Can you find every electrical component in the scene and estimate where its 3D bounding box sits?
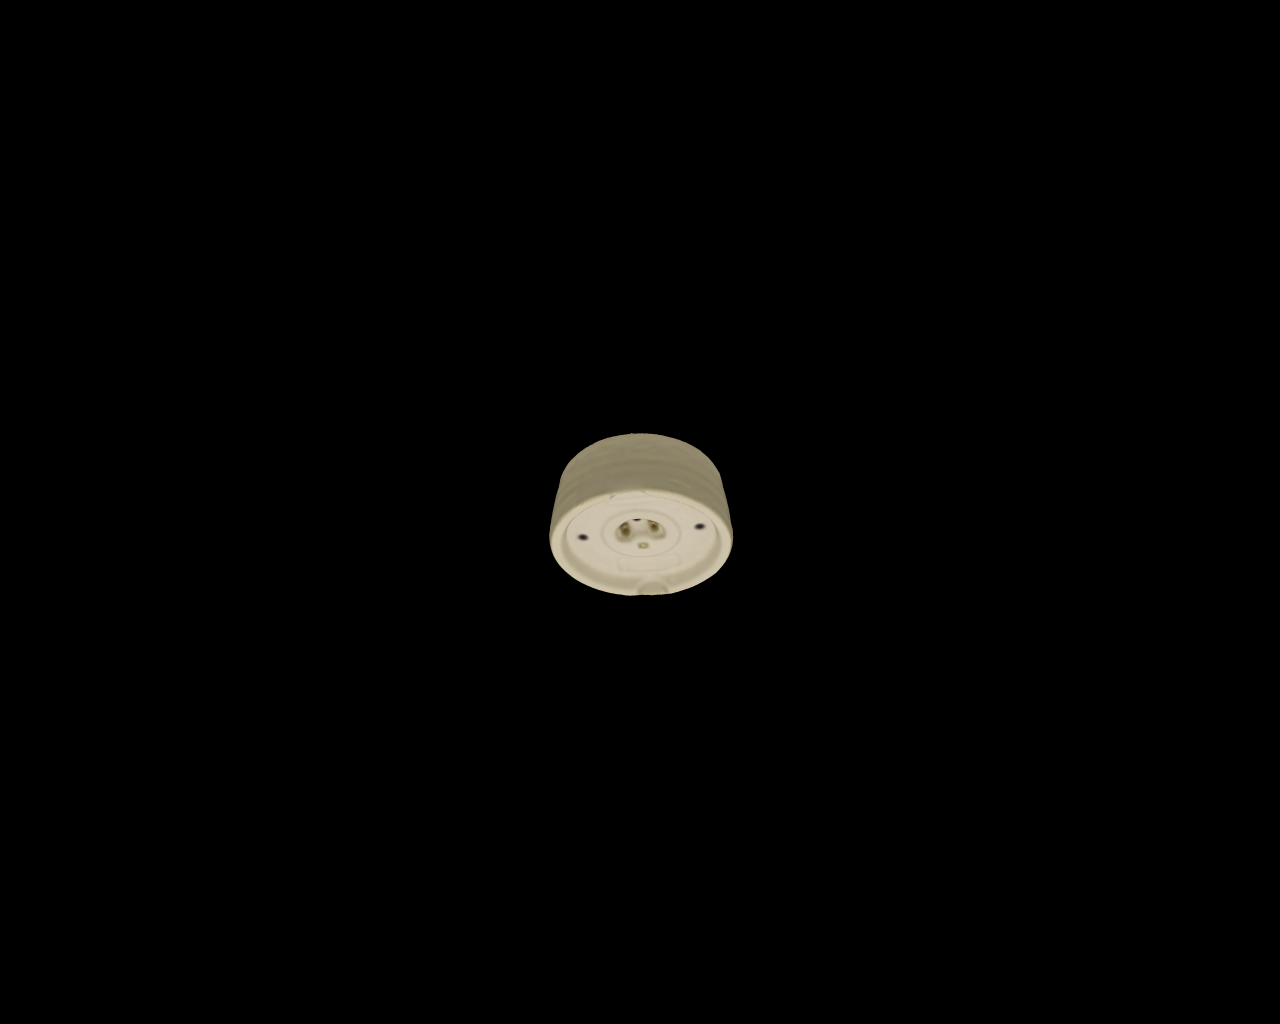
[{"bbox_3d":[0.001,-0.003,0.650,0.108,0.060,0.108,0,-38,0],"label":"electrical component"}]
